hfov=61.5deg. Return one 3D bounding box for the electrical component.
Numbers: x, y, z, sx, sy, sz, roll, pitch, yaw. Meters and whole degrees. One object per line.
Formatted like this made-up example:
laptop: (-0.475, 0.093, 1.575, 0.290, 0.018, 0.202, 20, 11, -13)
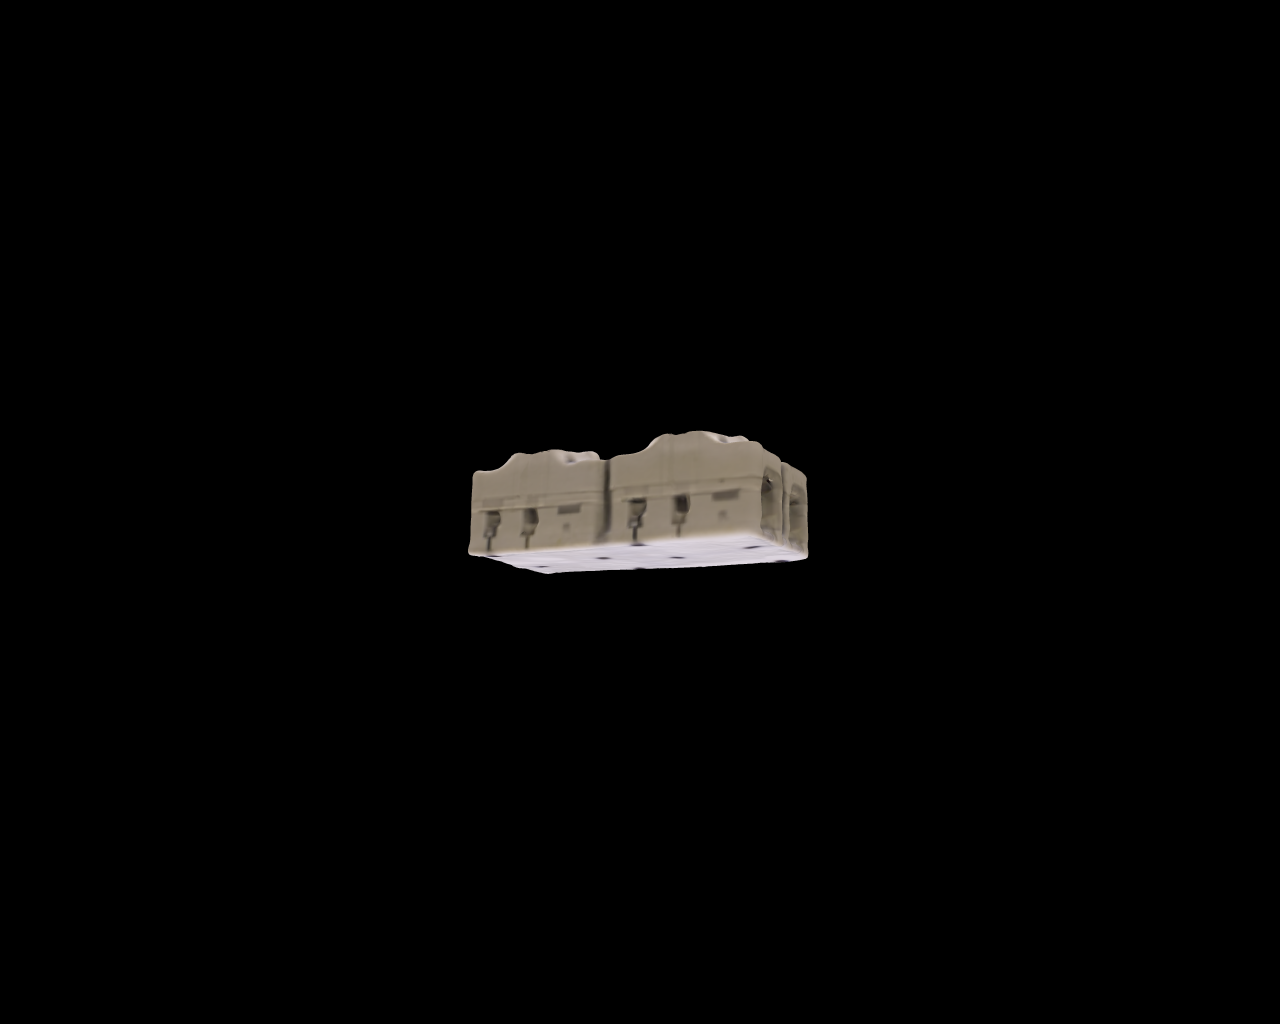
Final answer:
electrical component: (0.001, -0.003, 0.650, 0.186, 0.060, 0.105, -5, -11, 24)
